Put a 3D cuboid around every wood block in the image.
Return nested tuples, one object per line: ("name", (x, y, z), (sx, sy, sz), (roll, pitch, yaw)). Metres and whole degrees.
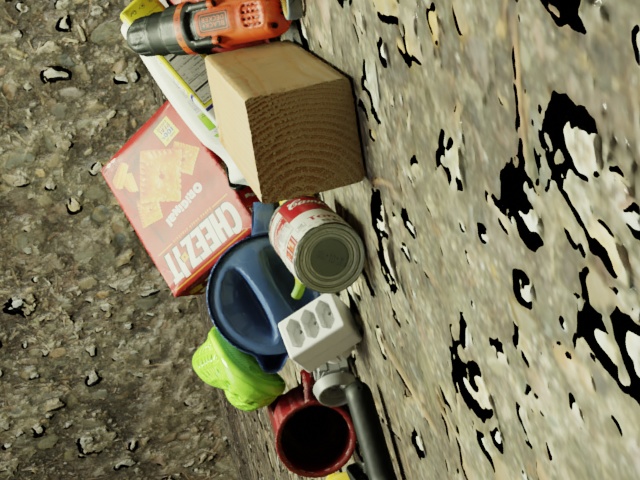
("wood block", (-0.036, -0.111, 0.943), (0.206, 0.090, 0.091), (-128, 26, -66))

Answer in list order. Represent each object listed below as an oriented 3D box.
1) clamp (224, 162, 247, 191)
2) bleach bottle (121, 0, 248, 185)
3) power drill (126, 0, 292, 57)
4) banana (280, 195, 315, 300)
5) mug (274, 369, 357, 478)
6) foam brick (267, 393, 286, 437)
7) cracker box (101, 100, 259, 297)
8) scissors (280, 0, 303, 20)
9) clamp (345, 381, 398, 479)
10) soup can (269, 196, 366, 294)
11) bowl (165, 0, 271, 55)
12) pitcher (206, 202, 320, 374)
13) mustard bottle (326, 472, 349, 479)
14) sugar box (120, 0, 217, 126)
("clamp", (-0.122, -0.145, 1.343), (0.171, 0.039, 0.120), (-93, -19, -61))
("bleach bottle", (-0.121, -0.155, 1.213), (0.251, 0.102, 0.068), (61, -172, 0))
("power drill", (-0.119, -0.272, 1.014), (0.057, 0.185, 0.187), (-26, -70, -59))
("banana", (-0.033, -0.041, 1.112), (0.070, 0.037, 0.198), (-33, 60, 43))
("mug", (-0.011, 0.206, 1.238), (0.081, 0.093, 0.117), (-125, 26, -76))
("foam brick", (-0.022, 0.222, 1.338), (0.051, 0.078, 0.053), (89, 164, -45))
("cracker box", (-0.174, -0.057, 1.398), (0.214, 0.164, 0.072), (58, -153, 15))
("scissors", (-0.037, -0.288, 0.913), (0.096, 0.016, 0.202), (-137, 34, -68))
("clamp", (0.066, 0.262, 1.041), (0.164, 0.036, 0.210), (90, 162, -54))
("soup can", (-0.004, 0.003, 0.981), (0.102, 0.068, 0.068), (-134, 31, -68))
("bowl", (-0.116, -0.239, 1.117), (0.162, 0.055, 0.162), (51, 177, 4))
("pitcher", (-0.065, 0.058, 1.244), (0.145, 0.149, 0.243), (41, 172, -1))
("mustard bottle", (0.039, 0.314, 1.189), (0.192, 0.058, 0.096), (-131, 24, -67))
("sugar box", (-0.135, -0.179, 1.130), (0.176, 0.048, 0.093), (47, 179, -5))
